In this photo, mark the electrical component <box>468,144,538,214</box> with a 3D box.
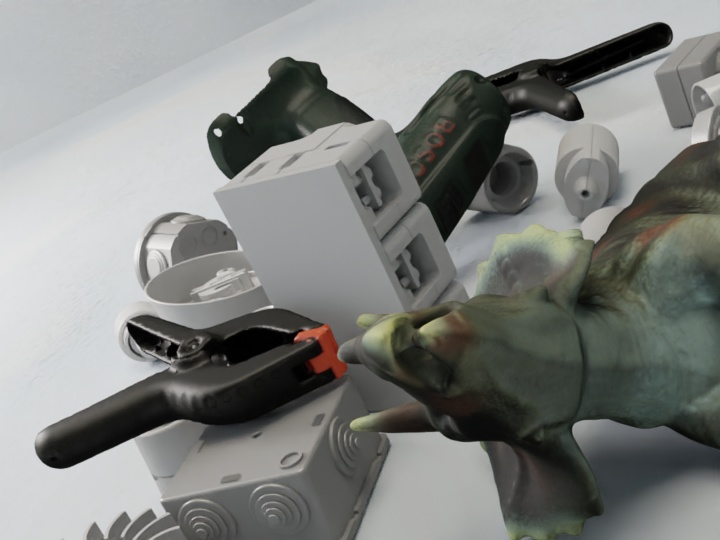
[{"bbox_3d":[0.099,-0.069,0.798,0.055,0.055,0.047,-33,25,-21],"label":"electrical component"}]

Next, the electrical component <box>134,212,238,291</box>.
[{"bbox_3d":[-0.142,-0.008,0.895,0.051,0.080,0.080,5,36,46],"label":"electrical component"}]

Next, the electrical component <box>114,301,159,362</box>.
[{"bbox_3d":[-0.165,0.050,0.826,0.043,0.043,0.062,-29,21,-10],"label":"electrical component"}]

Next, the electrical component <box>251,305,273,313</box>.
[{"bbox_3d":[-0.053,0.058,0.644,0.058,0.057,0.078,-20,23,25],"label":"electrical component"}]

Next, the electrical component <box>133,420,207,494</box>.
[{"bbox_3d":[-0.099,0.099,0.619,0.055,0.047,0.055,-22,20,9],"label":"electrical component"}]

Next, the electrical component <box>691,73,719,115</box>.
[{"bbox_3d":[0.274,-0.118,0.718,0.077,0.043,0.079,-23,16,0],"label":"electrical component"}]

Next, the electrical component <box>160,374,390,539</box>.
[{"bbox_3d":[-0.042,0.101,0.542,0.100,0.048,0.099,-16,22,24],"label":"electrical component"}]

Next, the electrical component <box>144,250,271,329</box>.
[{"bbox_3d":[-0.099,0.021,0.790,0.099,0.064,0.099,-22,20,8],"label":"electrical component"}]

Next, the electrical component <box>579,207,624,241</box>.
[{"bbox_3d":[0.139,0.001,0.587,0.043,0.043,0.081,-17,21,22],"label":"electrical component"}]

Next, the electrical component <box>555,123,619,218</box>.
[{"bbox_3d":[0.156,-0.067,0.739,0.043,0.043,0.081,-17,21,21],"label":"electrical component"}]

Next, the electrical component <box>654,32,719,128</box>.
[{"bbox_3d":[0.270,-0.144,0.793,0.077,0.047,0.066,-6,28,43],"label":"electrical component"}]

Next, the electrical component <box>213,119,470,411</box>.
[{"bbox_3d":[0.000,0.000,0.597,0.089,0.150,0.061,-8,27,39],"label":"electrical component"}]

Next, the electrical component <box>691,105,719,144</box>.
[{"bbox_3d":[0.240,-0.080,0.669,0.055,0.048,0.066,0,31,35],"label":"electrical component"}]
